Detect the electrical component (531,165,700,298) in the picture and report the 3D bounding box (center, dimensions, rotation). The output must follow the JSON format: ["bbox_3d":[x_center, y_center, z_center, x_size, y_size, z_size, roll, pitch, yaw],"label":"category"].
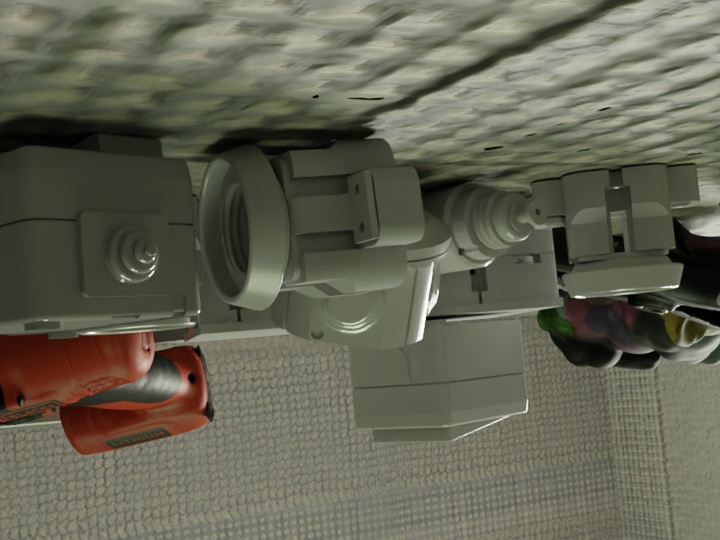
[{"bbox_3d":[0.125,-0.017,0.523,0.078,0.057,0.058,-6,175,10],"label":"electrical component"}]

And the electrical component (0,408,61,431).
[{"bbox_3d":[-0.212,0.057,0.780,0.109,0.108,0.056,-3,172,-15],"label":"electrical component"}]

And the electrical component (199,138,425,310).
[{"bbox_3d":[-0.022,-0.016,0.380,0.057,0.058,0.078,-6,176,-27],"label":"electrical component"}]

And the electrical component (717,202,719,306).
[{"bbox_3d":[0.212,-0.019,0.546,0.076,0.083,0.047,37,161,-16],"label":"electrical component"}]

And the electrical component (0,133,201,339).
[{"bbox_3d":[-0.097,-0.010,0.348,0.096,0.061,0.062,-9,174,42],"label":"electrical component"}]

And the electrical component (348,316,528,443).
[{"bbox_3d":[0.047,0.058,0.582,0.062,0.061,0.096,-9,174,39],"label":"electrical component"}]

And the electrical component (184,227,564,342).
[{"bbox_3d":[0.000,0.000,0.584,0.186,0.060,0.105,-4,175,-14],"label":"electrical component"}]

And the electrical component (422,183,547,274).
[{"bbox_3d":[0.053,-0.021,0.504,0.040,0.040,0.078,-1,174,-41],"label":"electrical component"}]

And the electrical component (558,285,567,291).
[{"bbox_3d":[0.138,-0.008,0.740,0.048,0.048,0.062,-3,-178,-25],"label":"electrical component"}]

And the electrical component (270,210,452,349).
[{"bbox_3d":[-0.002,-0.003,0.472,0.080,0.051,0.080,7,-161,-2],"label":"electrical component"}]

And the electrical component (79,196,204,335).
[{"bbox_3d":[-0.102,-0.001,0.481,0.078,0.057,0.058,-1,174,-38],"label":"electrical component"}]

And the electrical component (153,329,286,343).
[{"bbox_3d":[-0.082,0.017,0.727,0.113,0.057,0.078,-5,175,9],"label":"electrical component"}]
